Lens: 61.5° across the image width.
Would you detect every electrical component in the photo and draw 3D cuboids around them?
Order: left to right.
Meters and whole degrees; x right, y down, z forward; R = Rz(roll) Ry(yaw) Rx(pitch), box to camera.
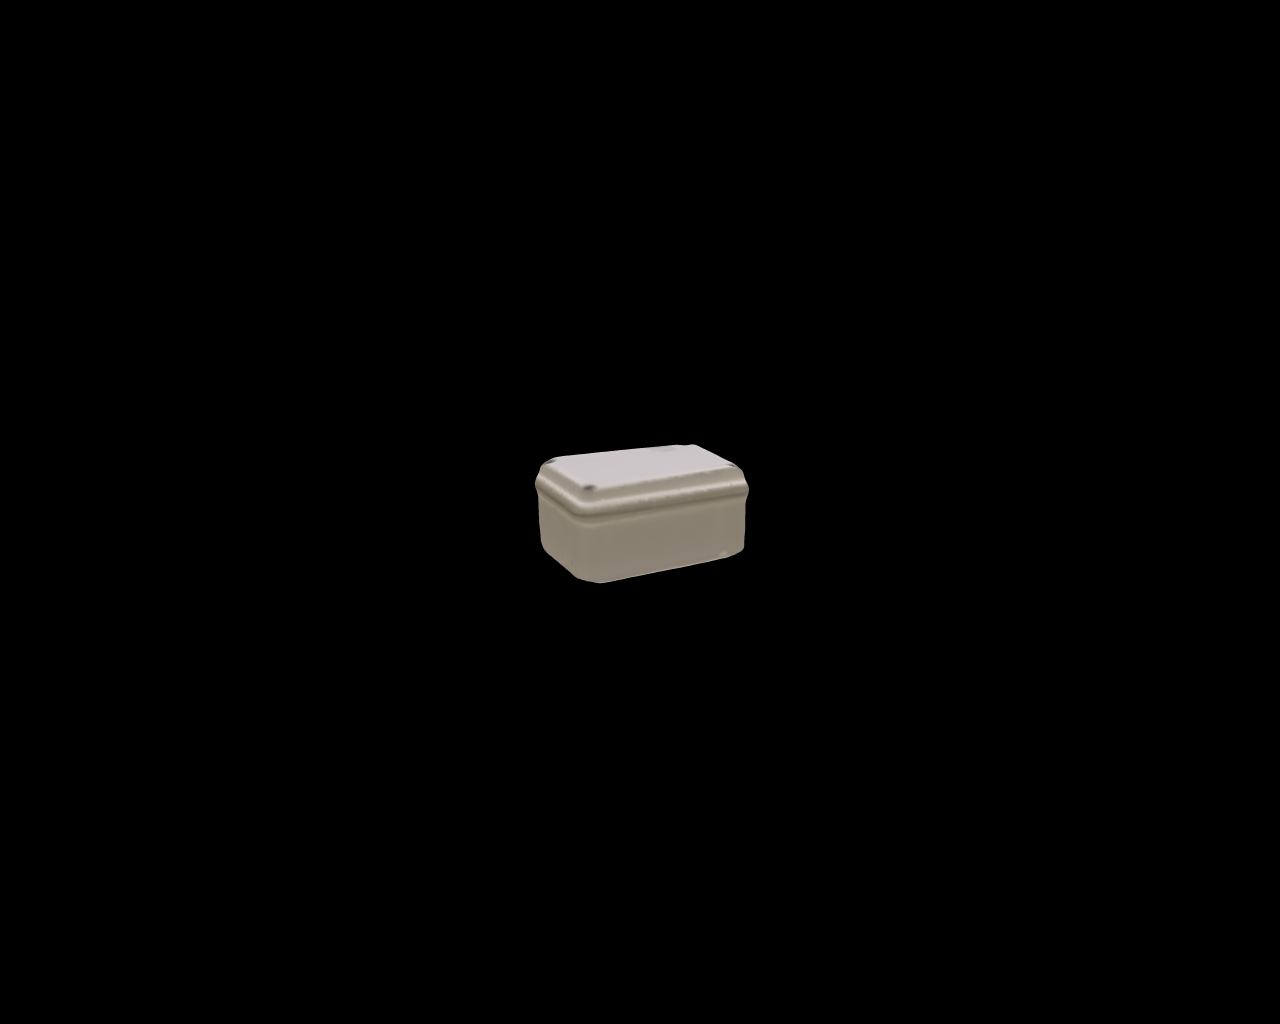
[{"bbox_3d":[0.001,-0.003,0.650,0.113,0.057,0.078,-8,20,-24],"label":"electrical component"}]
